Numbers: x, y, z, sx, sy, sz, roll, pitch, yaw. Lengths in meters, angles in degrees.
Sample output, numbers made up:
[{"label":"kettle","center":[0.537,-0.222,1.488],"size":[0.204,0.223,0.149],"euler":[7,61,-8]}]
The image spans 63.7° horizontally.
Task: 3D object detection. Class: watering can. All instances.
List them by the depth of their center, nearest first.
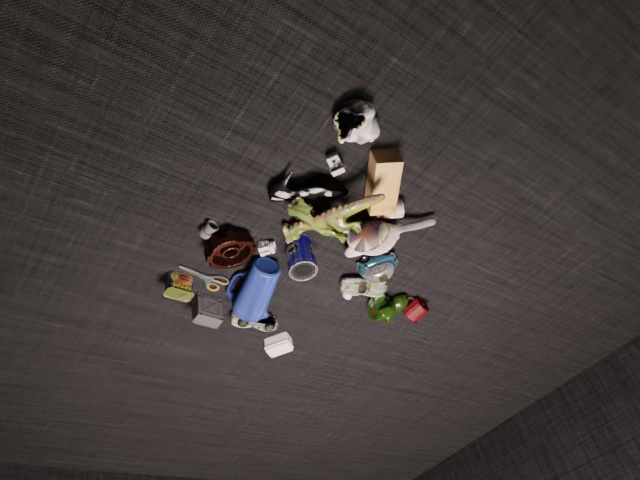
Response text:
[{"label":"watering can","center":[0.233,-0.020,1.824],"size":[0.345,0.105,0.223],"euler":[-25,164,15]}]

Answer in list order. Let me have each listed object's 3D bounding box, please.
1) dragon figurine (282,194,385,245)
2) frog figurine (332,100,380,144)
[{"label":"dragon figurine","center":[0.005,-0.084,1.673],"size":[0.242,0.125,0.403],"euler":[13,148,-26]},{"label":"frog figurine","center":[0.117,-0.348,1.524],"size":[0.161,0.124,0.135],"euler":[-17,141,-53]}]
